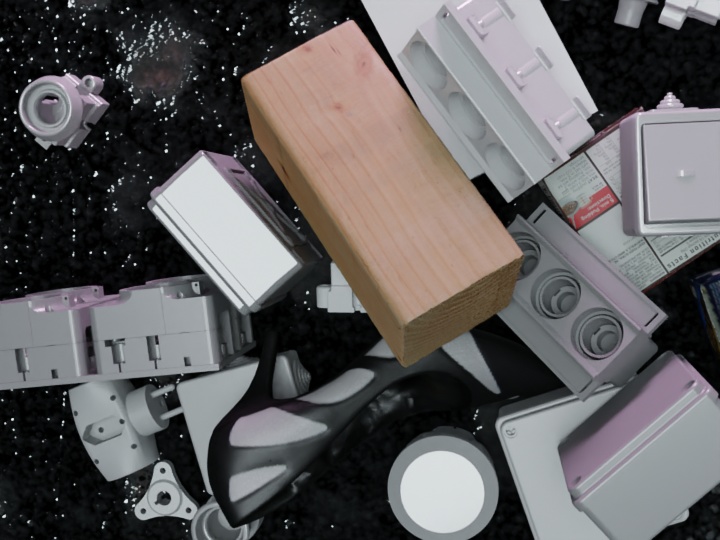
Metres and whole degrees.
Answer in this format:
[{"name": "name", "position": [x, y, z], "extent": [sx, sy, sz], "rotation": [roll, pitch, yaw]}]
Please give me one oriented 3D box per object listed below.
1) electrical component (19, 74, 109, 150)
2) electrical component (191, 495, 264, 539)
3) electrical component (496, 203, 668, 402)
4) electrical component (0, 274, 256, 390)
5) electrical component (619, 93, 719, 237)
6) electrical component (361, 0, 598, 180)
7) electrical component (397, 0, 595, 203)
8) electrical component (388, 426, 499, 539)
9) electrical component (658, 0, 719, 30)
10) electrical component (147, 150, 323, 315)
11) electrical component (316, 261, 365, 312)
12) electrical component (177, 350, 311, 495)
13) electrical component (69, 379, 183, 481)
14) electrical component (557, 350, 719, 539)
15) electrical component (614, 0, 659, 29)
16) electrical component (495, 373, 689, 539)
[{"name": "electrical component", "position": [-0.226, -0.121, 0.813], "extent": [0.048, 0.055, 0.066], "rotation": [40, 99, 3]}, {"name": "electrical component", "position": [-0.100, 0.190, 0.822], "extent": [0.045, 0.055, 0.045], "rotation": [1, 95, 9]}, {"name": "electrical component", "position": [0.145, 0.023, 0.745], "extent": [0.078, 0.063, 0.121], "rotation": [-48, 58, 9]}, {"name": "electrical component", "position": [-0.183, 0.043, 0.796], "extent": [0.186, 0.105, 0.060], "rotation": [-6, 94, 9]}, {"name": "electrical component", "position": [0.209, -0.070, 0.712], "extent": [0.062, 0.061, 0.096], "rotation": [-2, 92, 3]}, {"name": "electrical component", "position": [0.075, -0.167, 0.762], "extent": [0.105, 0.060, 0.186], "rotation": [-28, 91, 10]}, {"name": "electrical component", "position": [0.090, -0.114, 0.696], "extent": [0.063, 0.079, 0.121], "rotation": [-37, 89, -19]}, {"name": "electrical component", "position": [0.063, 0.157, 0.797], "extent": [0.080, 0.051, 0.080], "rotation": [1, 95, 8]}, {"name": "electrical component", "position": [0.246, -0.192, 0.742], "extent": [0.055, 0.048, 0.066], "rotation": [25, 98, 13]}, {"name": "electrical component", "position": [-0.086, -0.028, 0.774], "extent": [0.056, 0.109, 0.108], "rotation": [-42, 88, 7]}, {"name": "electrical component", "position": [0.000, 0.000, 0.796], "extent": [0.066, 0.048, 0.055], "rotation": [0, 103, 8]}, {"name": "electrical component", "position": [-0.080, 0.113, 0.816], "extent": [0.100, 0.048, 0.099], "rotation": [-16, 93, 9]}, {"name": "electrical component", "position": [-0.175, 0.113, 0.832], "extent": [0.079, 0.043, 0.077], "rotation": [-23, 91, 10]}, {"name": "electrical component", "position": [0.186, 0.114, 0.688], "extent": [0.109, 0.108, 0.056], "rotation": [-43, 91, 9]}, {"name": "electrical component", "position": [0.195, -0.201, 0.750], "extent": [0.048, 0.048, 0.062], "rotation": [16, 104, 7]}, {"name": "electrical component", "position": [0.166, 0.138, 0.777], "extent": [0.109, 0.056, 0.108], "rotation": [-19, 92, 9]}]
